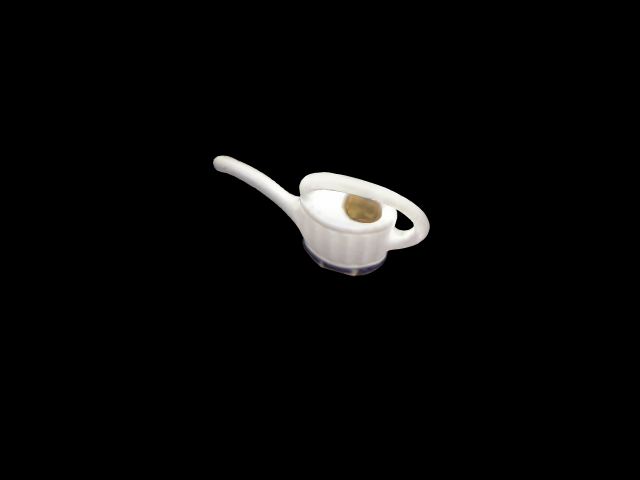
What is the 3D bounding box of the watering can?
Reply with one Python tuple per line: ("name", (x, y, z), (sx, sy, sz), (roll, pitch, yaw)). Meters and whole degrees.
("watering can", (0.003, -0.043, 0.850), (0.348, 0.106, 0.219), (15, -30, 9))
